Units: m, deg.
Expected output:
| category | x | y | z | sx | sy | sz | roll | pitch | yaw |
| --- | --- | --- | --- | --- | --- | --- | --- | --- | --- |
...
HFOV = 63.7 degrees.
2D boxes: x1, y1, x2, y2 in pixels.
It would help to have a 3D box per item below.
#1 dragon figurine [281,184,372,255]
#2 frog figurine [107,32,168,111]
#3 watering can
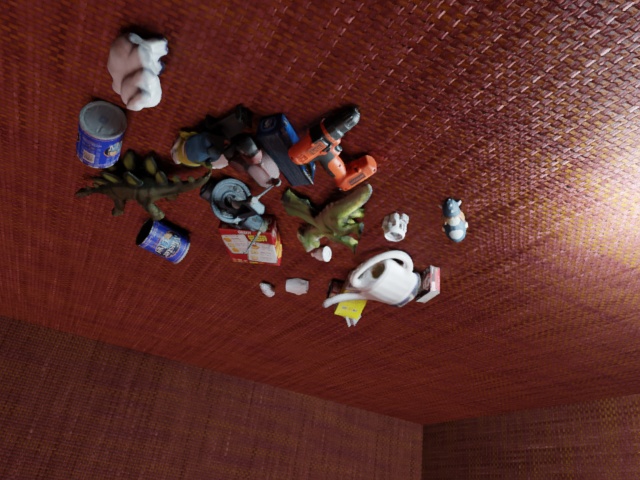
| category | x | y | z | sx | sy | sz | roll | pitch | yaw |
| --- | --- | --- | --- | --- | --- | --- | --- | --- | --- |
| dragon figurine | 0.004 | -0.071 | 1.403 | 0.243 | 0.125 | 0.401 | 16 | 150 | 5 |
| frog figurine | -0.363 | -0.318 | 1.001 | 0.121 | 0.163 | 0.136 | 32 | 143 | -31 |
| watering can | 0.183 | 0.155 | 1.702 | 0.222 | 0.106 | 0.342 | 29 | 126 | -27 |
